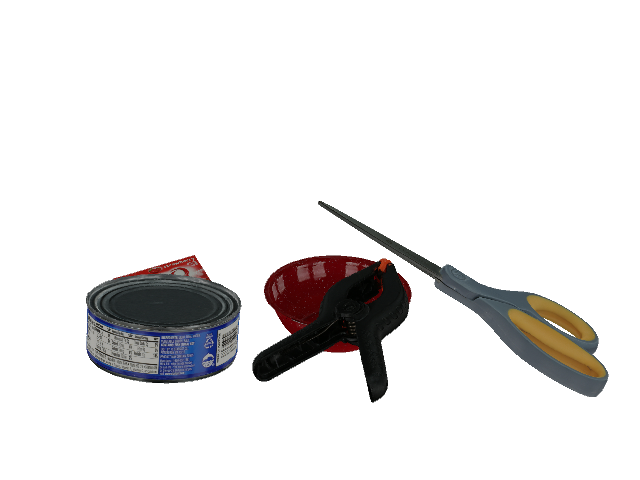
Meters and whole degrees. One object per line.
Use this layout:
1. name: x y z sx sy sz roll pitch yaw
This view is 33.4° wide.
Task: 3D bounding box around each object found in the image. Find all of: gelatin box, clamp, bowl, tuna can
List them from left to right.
1. tuna can: -0.088 0.048 0.598 0.086 0.034 0.086 4 17 -1
2. gelatin box: -0.151 0.055 1.046 0.089 0.030 0.073 -16 38 -20
3. bowl: 0.018 0.077 1.180 0.162 0.055 0.162 1 28 -1
4. clamp: 0.034 0.076 0.915 0.120 0.039 0.171 18 45 30

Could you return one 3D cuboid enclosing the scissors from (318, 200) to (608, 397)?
1. scissors: 0.096 0.027 0.668 0.202 0.016 0.096 37 24 20
